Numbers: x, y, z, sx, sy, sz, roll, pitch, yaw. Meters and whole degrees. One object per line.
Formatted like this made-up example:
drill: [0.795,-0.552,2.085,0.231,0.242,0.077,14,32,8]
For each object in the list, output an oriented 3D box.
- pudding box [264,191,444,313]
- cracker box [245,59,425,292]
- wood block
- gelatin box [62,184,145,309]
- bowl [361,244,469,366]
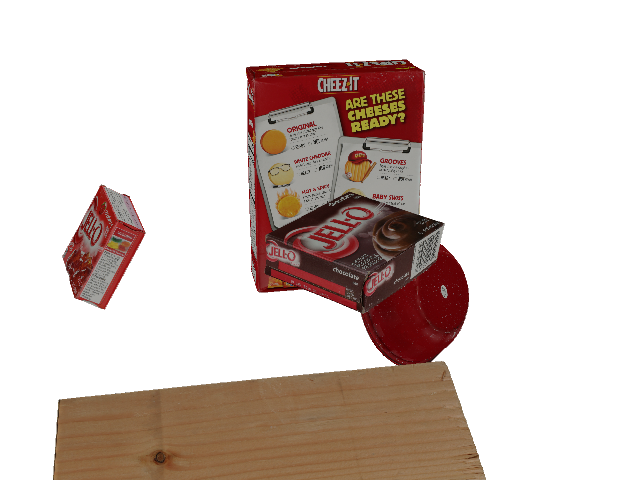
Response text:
pudding box: [0.026,0.006,0.798,0.090,0.039,0.113,21,29,29]
cracker box: [0.012,-0.063,1.039,0.164,0.214,0.072,-4,21,-11]
wood block: [-0.028,0.132,0.556,0.206,0.090,0.091,-4,38,-7]
gelatin box: [-0.178,0.003,0.869,0.030,0.073,0.089,25,12,-27]
bowl: [0.115,0.060,1.181,0.161,0.162,0.055,0,-9,-45]
